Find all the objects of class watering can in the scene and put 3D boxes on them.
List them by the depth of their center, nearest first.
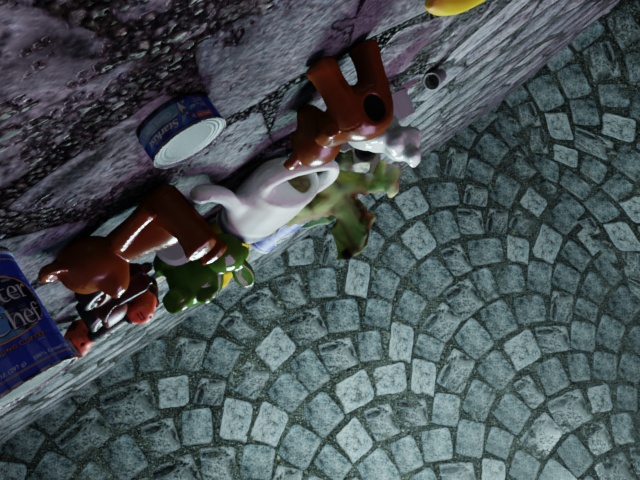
[{"bbox_3d":[-0.114,-0.072,0.908,0.351,0.105,0.220,-18,166,-44],"label":"watering can"}]

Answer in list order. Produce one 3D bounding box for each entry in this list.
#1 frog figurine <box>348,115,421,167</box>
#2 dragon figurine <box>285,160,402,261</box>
[{"bbox_3d":[0.122,-0.194,0.977,0.122,0.160,0.138,-35,177,14],"label":"frog figurine"},{"bbox_3d":[0.003,-0.057,1.130,0.406,0.243,0.123,-39,179,21],"label":"dragon figurine"}]
